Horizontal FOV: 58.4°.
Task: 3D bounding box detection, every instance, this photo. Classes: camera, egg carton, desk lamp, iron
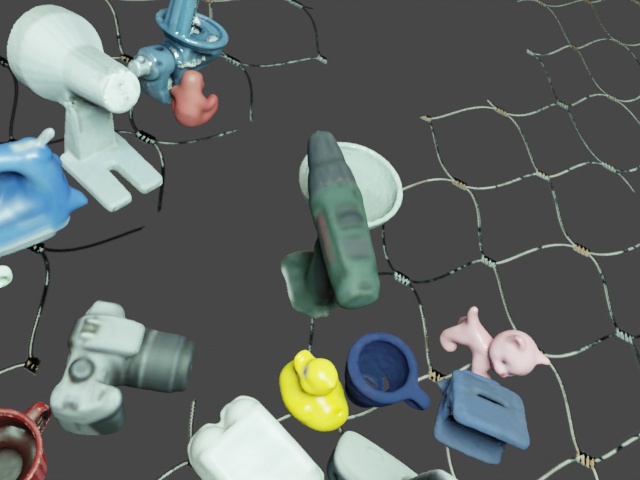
[{"bbox_3d":[-0.220,0.147,0.663,0.137,0.101,0.143,12,54,-8],"label":"camera"},{"bbox_3d":[-0.074,0.258,0.650,0.150,0.069,0.107,43,56,14],"label":"egg carton"},{"bbox_3d":[-0.314,-0.184,0.789,0.203,0.213,0.118,41,55,13],"label":"desk lamp"},{"bbox_3d":[-0.434,-0.053,0.709,0.259,0.141,0.118,-29,69,-31],"label":"iron"}]

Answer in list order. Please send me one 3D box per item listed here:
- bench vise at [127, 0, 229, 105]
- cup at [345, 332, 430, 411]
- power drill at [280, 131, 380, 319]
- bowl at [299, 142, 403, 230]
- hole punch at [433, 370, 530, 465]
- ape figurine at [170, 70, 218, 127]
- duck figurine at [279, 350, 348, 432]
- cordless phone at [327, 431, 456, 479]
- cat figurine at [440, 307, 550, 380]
[{"bbox_3d":[-0.216,-0.334,0.917,0.121,0.219,0.207,19,53,-4],"label":"bench vise"},{"bbox_3d":[0.079,0.185,0.731,0.117,0.095,0.092,37,54,10],"label":"cup"},{"bbox_3d":[0.007,0.003,0.762,0.076,0.208,0.229,-8,59,-21],"label":"power drill"},{"bbox_3d":[0.041,-0.071,0.906,0.167,0.074,0.167,8,55,-11],"label":"bowl"},{"bbox_3d":[0.212,0.222,0.748,0.108,0.091,0.101,23,53,-1],"label":"hole punch"},{"bbox_3d":[-0.207,-0.236,0.933,0.078,0.092,0.076,27,53,3],"label":"ape figurine"},{"bbox_3d":[-0.001,0.183,0.713,0.078,0.086,0.104,-30,69,-31],"label":"duck figurine"},{"bbox_3d":[0.088,0.260,0.626,0.147,0.185,0.094,32,54,6],"label":"cordless phone"},{"bbox_3d":[0.245,0.145,0.793,0.067,0.117,0.127,-33,71,-32],"label":"cat figurine"}]
